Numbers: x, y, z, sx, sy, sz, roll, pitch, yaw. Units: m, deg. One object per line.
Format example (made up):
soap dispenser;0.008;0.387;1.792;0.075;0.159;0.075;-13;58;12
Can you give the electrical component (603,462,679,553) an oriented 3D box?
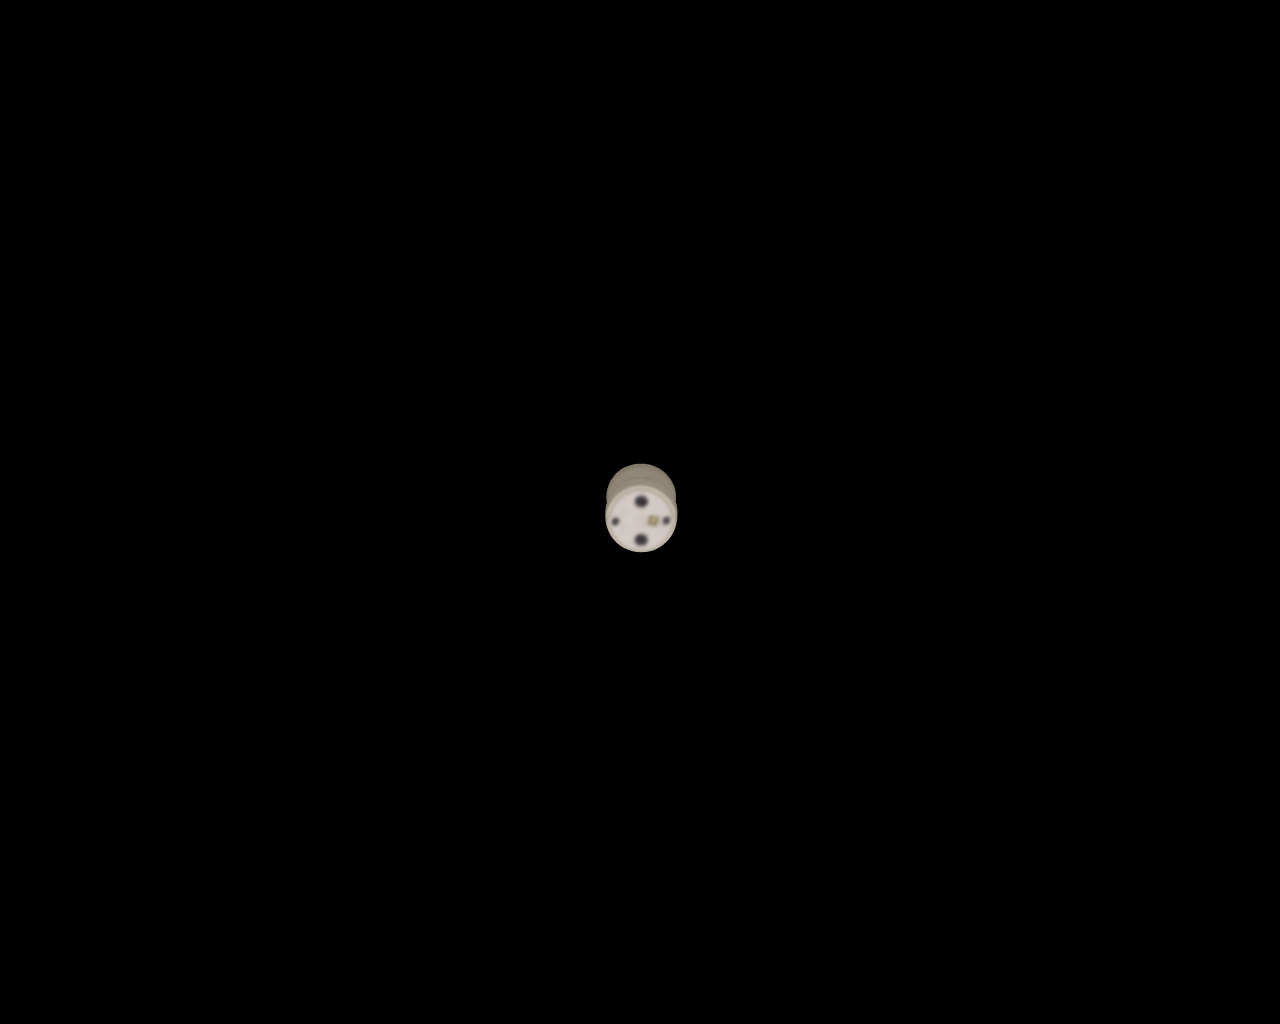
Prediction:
electrical component;0.001;-0.003;0.650;0.045;0.044;0.055;0;16;0
